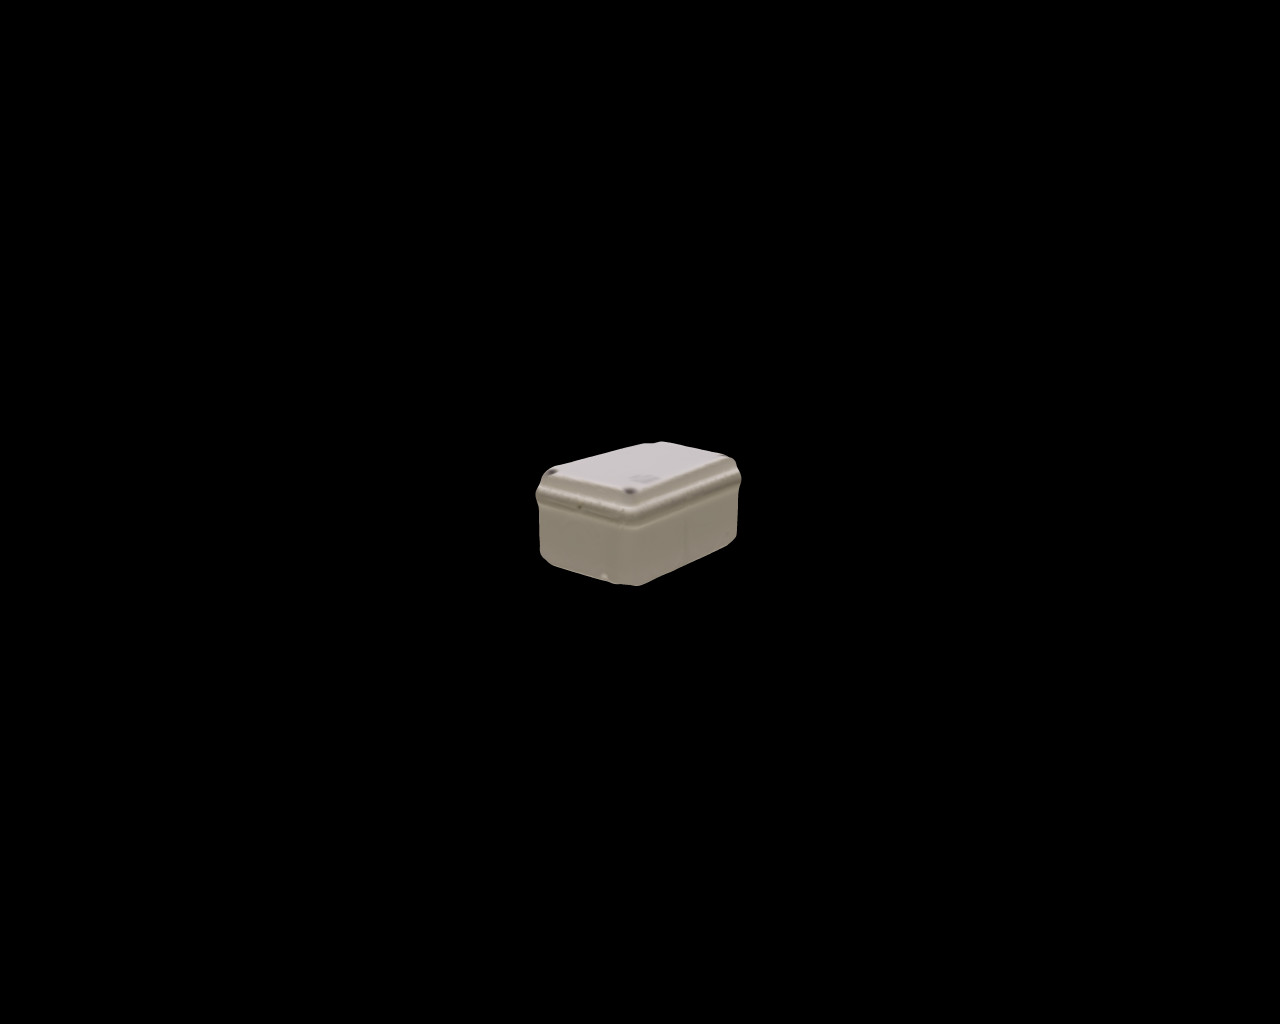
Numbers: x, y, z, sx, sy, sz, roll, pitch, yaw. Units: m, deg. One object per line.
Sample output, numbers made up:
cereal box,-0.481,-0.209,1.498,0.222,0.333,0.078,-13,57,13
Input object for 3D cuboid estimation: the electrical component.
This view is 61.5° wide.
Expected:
electrical component,0.001,-0.003,0.650,0.078,0.057,0.113,14,22,38
